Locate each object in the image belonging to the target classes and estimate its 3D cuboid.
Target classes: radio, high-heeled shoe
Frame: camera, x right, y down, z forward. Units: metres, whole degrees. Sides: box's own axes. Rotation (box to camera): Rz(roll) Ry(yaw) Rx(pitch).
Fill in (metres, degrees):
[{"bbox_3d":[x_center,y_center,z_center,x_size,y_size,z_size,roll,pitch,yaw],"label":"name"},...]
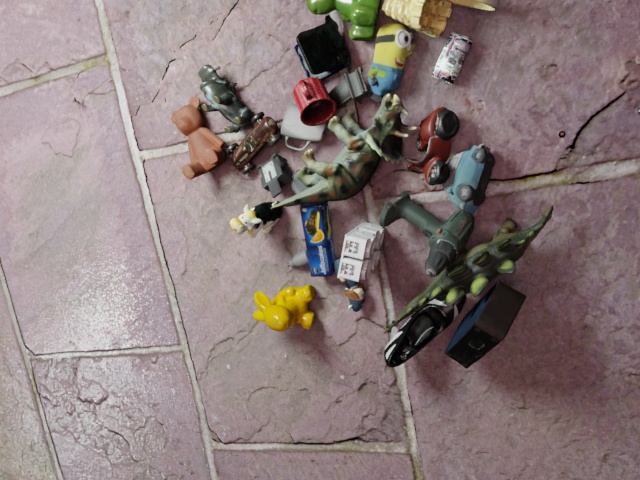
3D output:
[{"bbox_3d":[0.376,0.202,1.245,0.073,0.131,0.229,32,149,12],"label":"radio"},{"bbox_3d":[0.259,0.223,1.337,0.086,0.145,0.248,46,113,4],"label":"high-heeled shoe"}]

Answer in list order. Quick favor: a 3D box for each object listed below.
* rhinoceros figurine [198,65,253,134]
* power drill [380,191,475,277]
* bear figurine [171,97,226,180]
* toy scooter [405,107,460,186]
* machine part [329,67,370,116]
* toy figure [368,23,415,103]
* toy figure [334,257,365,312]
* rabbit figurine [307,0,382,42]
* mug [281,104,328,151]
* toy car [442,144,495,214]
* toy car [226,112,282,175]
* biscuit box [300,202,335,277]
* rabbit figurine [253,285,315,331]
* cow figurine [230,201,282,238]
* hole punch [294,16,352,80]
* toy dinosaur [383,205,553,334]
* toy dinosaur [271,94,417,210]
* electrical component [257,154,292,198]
[{"bbox_3d":[-0.248,-0.371,1.405,0.190,0.112,0.073,50,141,-10],"label":"rhinoceros figurine"},{"bbox_3d":[0.244,-0.025,1.263,0.208,0.232,0.085,28,138,31],"label":"power drill"},{"bbox_3d":[-0.337,-0.278,1.446,0.120,0.132,0.195,-26,98,20],"label":"bear figurine"},{"bbox_3d":[0.258,-0.218,1.273,0.135,0.075,0.183,6,87,62],"label":"toy scooter"},{"bbox_3d":[0.059,-0.355,1.316,0.139,0.039,0.084,-25,79,39],"label":"machine part"},{"bbox_3d":[0.159,-0.417,1.269,0.089,0.082,0.180,22,110,11],"label":"toy figure"},{"bbox_3d":[0.081,0.117,1.415,0.058,0.064,0.154,-12,102,63],"label":"toy figure"},{"bbox_3d":[0.057,-0.561,1.240,0.170,0.121,0.159,12,90,3],"label":"rabbit figurine"},{"bbox_3d":[-0.040,-0.279,1.367,0.107,0.081,0.109,18,102,5],"label":"mug"},{"bbox_3d":[0.337,-0.147,1.256,0.103,0.109,0.161,19,99,33],"label":"toy car"},{"bbox_3d":[-0.180,-0.249,1.415,0.202,0.053,0.089,-37,92,40],"label":"toy car"},{"bbox_3d":[-0.003,-0.004,1.407,0.063,0.059,0.202,-2,112,18],"label":"biscuit box"},{"bbox_3d":[-0.101,0.185,1.439,0.163,0.173,0.121,12,109,12],"label":"rabbit figurine"},{"bbox_3d":[-0.161,-0.059,1.409,0.098,0.167,0.068,-42,81,23],"label":"cow figurine"},{"bbox_3d":[0.004,-0.456,1.319,0.116,0.092,0.142,-24,90,-11],"label":"hole punch"},{"bbox_3d":[0.343,0.074,1.249,0.471,0.198,0.105,-41,84,20],"label":"toy dinosaur"},{"bbox_3d":[0.067,-0.180,1.314,0.192,0.131,0.404,41,107,11],"label":"toy dinosaur"},{"bbox_3d":[-0.114,-0.159,1.406,0.075,0.047,0.119,-36,58,22],"label":"electrical component"}]
